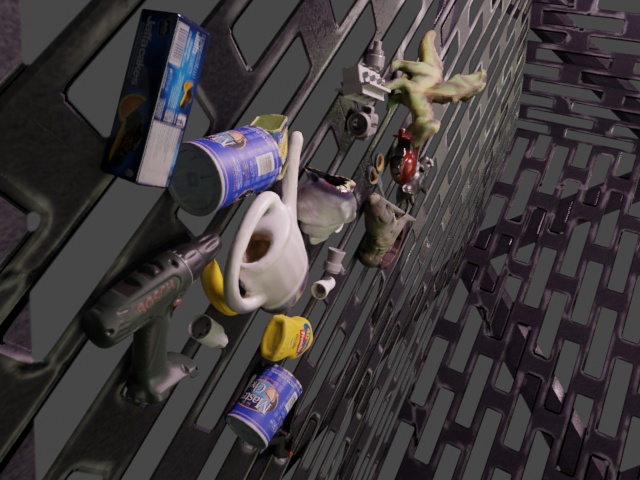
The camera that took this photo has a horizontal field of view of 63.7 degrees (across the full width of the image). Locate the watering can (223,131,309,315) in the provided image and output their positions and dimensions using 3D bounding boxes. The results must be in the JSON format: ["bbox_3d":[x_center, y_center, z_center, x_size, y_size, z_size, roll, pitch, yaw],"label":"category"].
[{"bbox_3d":[-0.075,-0.012,0.940,0.219,0.104,0.355,70,36,-52],"label":"watering can"}]

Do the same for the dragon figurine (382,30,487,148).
[{"bbox_3d":[0.294,-0.393,1.282,0.417,0.244,0.119,-58,148,-22],"label":"dragon figurine"}]

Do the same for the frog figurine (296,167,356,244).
[{"bbox_3d":[0.003,-0.053,1.059,0.137,0.125,0.157,5,115,-31],"label":"frog figurine"}]
